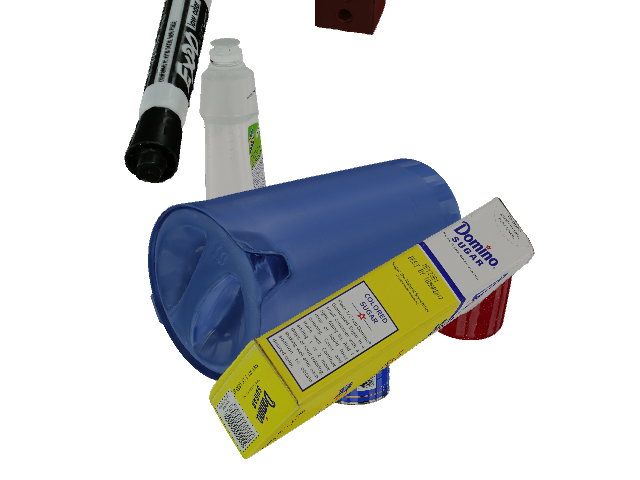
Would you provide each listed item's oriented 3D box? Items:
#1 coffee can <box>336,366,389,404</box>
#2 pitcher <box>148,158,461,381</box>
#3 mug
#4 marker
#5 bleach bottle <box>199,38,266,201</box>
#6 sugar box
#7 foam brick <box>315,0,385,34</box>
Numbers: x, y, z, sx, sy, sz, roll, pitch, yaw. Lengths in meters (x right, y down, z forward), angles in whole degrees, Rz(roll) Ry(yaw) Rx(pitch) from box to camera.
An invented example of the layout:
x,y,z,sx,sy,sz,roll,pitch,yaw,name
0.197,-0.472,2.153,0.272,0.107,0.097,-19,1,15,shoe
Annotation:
x,y,z,sx,sy,sz,roll,pitch,yaw,name
0.045,0.139,1.460,0.103,0.140,0.103,-1,18,0,coffee can
-0.010,0.012,0.846,0.242,0.145,0.149,-18,43,-40,pitcher
0.144,0.040,1.077,0.093,0.081,0.117,-6,32,-18,mug
-0.057,-0.064,0.409,0.020,0.020,0.121,0,43,2,marker
-0.086,-0.078,1.065,0.068,0.251,0.102,1,27,4,bleach bottle
0.029,0.046,0.576,0.175,0.048,0.093,-26,-14,-30,sugar box
0.026,-0.220,0.894,0.053,0.051,0.078,10,-43,10,foam brick
